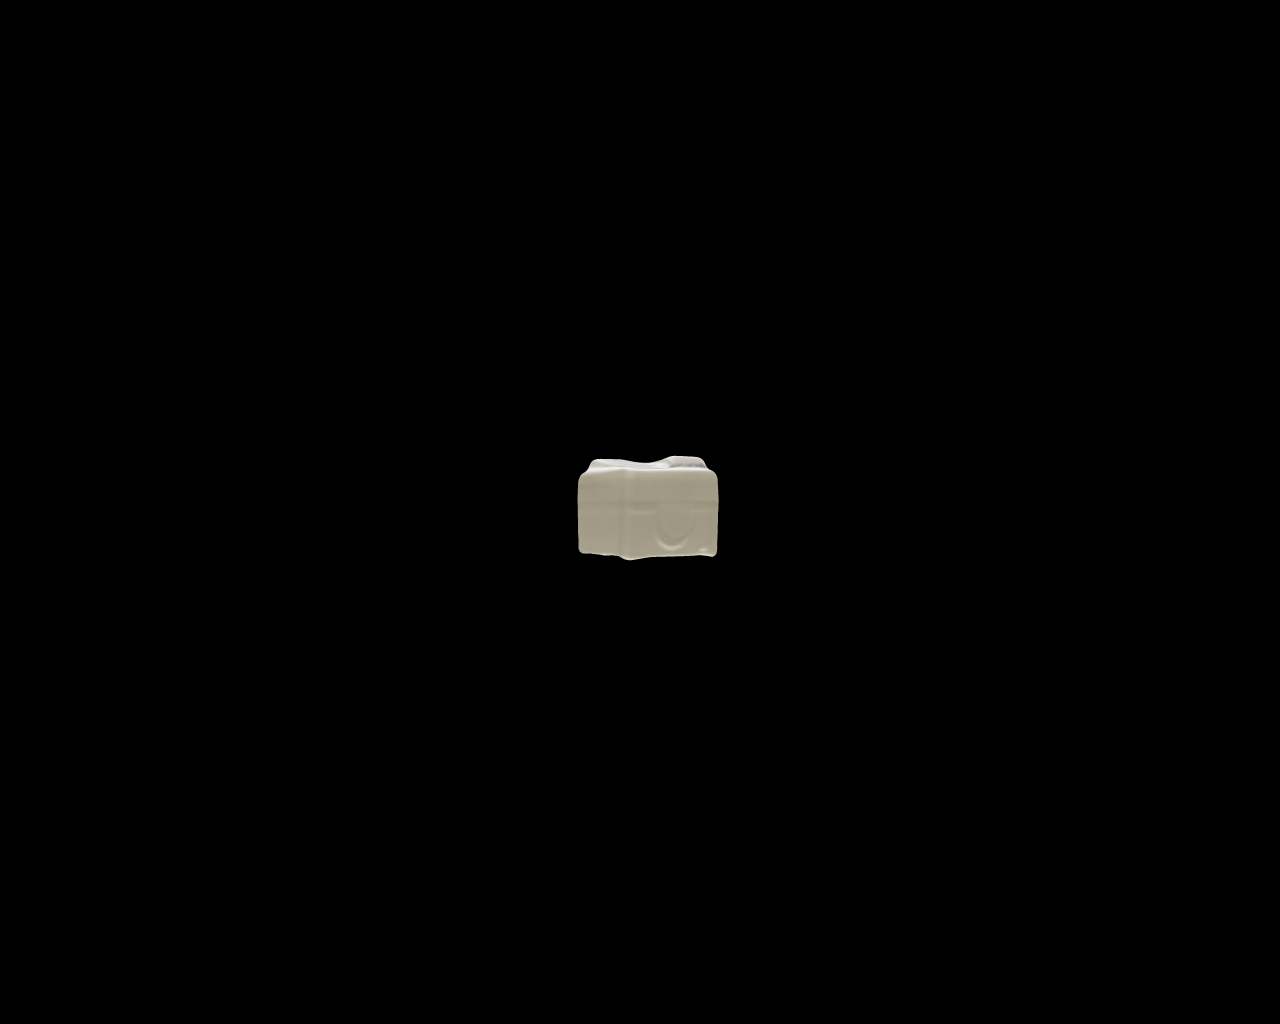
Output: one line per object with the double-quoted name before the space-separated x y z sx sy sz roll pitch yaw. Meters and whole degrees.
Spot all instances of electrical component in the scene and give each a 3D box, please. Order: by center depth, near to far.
"electrical component" 0.001 -0.003 0.650 0.062 0.061 0.096 0 0 -24
